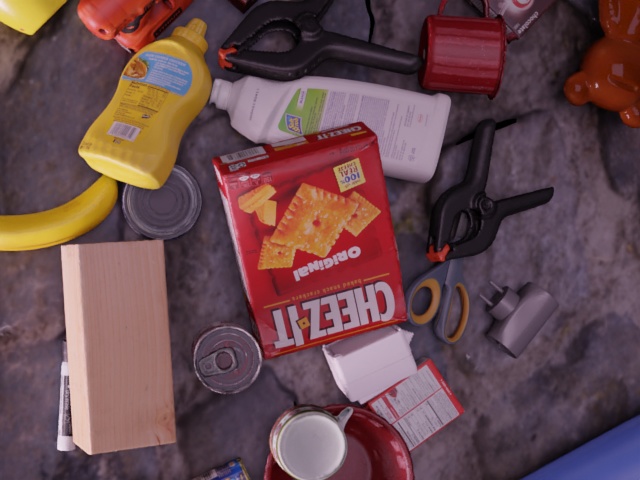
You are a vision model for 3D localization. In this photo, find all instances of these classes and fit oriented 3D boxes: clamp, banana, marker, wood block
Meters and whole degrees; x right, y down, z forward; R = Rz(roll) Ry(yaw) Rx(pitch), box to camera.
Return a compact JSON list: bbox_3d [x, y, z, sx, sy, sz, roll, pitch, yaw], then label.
[{"bbox_3d":[0.171,-0.049,1.171,0.171,0.039,0.120,-40,95,-22],"label":"clamp"},{"bbox_3d":[-0.293,-0.025,1.120,0.197,0.037,0.069,-20,75,-9],"label":"banana"},{"bbox_3d":[-0.266,0.161,1.129,0.020,0.020,0.121,2,89,-9],"label":"marker"},{"bbox_3d":[-0.011,-0.231,1.139,0.209,0.036,0.164,-13,70,-11],"label":"clamp"},{"bbox_3d":[-0.207,0.105,1.094,0.090,0.090,0.206,-4,90,-24],"label":"wood block"}]

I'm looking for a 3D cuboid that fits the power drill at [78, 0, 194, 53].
[{"bbox_3d":[-0.160,-0.262,1.064,0.184,0.188,0.057,-43,94,-5],"label":"power drill"}]

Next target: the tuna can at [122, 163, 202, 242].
[{"bbox_3d":[-0.168,-0.041,1.138,0.086,0.034,0.086,0,89,-9],"label":"tuna can"}]

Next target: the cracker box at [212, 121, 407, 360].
[{"bbox_3d":[-0.007,0.001,1.110,0.164,0.072,0.214,-14,112,-8],"label":"cracker box"}]

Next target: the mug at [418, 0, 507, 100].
[{"bbox_3d":[0.153,-0.213,1.158,0.081,0.093,0.117,4,97,-4],"label":"mug"}]

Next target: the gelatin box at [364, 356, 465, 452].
[{"bbox_3d":[0.103,0.183,1.177,0.089,0.030,0.073,-35,96,-8],"label":"gelatin box"}]

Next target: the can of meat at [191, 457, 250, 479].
[{"bbox_3d":[-0.103,0.293,1.133,0.084,0.057,0.102,-24,93,-10],"label":"can of meat"}]

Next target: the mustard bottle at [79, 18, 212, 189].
[{"bbox_3d":[-0.167,-0.151,1.114,0.096,0.058,0.191,17,71,23],"label":"mustard bottle"}]

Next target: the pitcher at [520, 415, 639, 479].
[{"bbox_3d":[0.314,0.289,1.167,0.242,0.145,0.149,-24,81,-4],"label":"pitcher"}]

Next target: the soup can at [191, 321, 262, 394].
[{"bbox_3d":[-0.099,0.120,1.111,0.068,0.102,0.068,0,89,-9],"label":"soup can"}]

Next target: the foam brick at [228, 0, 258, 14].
[{"bbox_3d":[-0.072,-0.291,1.145,0.078,0.053,0.051,-45,96,-6],"label":"foam brick"}]

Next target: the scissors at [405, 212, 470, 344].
[{"bbox_3d":[0.136,0.014,1.179,0.096,0.016,0.202,3,89,-32],"label":"scissors"}]

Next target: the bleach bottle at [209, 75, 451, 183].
[{"bbox_3d":[0.007,-0.137,1.152,0.250,0.068,0.102,14,84,-5],"label":"bleach bottle"}]

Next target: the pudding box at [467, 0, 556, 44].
[{"bbox_3d":[0.223,-0.291,1.195,0.090,0.039,0.113,44,84,-6],"label":"pudding box"}]

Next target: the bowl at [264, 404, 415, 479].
[{"bbox_3d":[0.017,0.254,1.151,0.162,0.055,0.162,0,89,-8],"label":"bowl"}]
